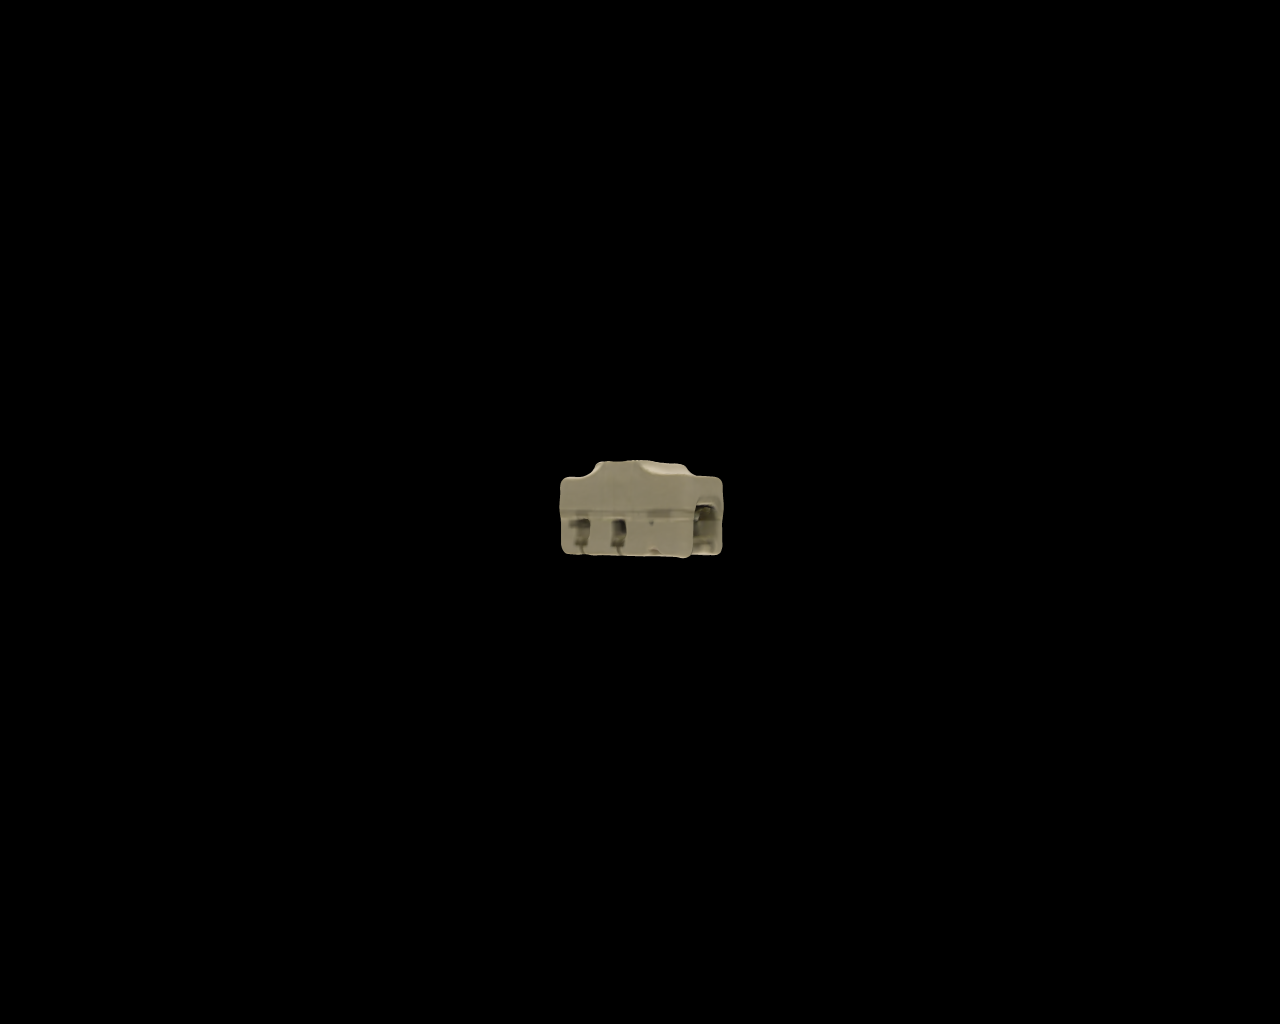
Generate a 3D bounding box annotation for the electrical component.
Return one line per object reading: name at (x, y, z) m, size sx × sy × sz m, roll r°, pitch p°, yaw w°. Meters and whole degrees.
electrical component at (0.001, -0.003, 0.650) m, size 0.089 × 0.055 × 0.050 m, roll 0°, pitch 0°, yaw 32°
